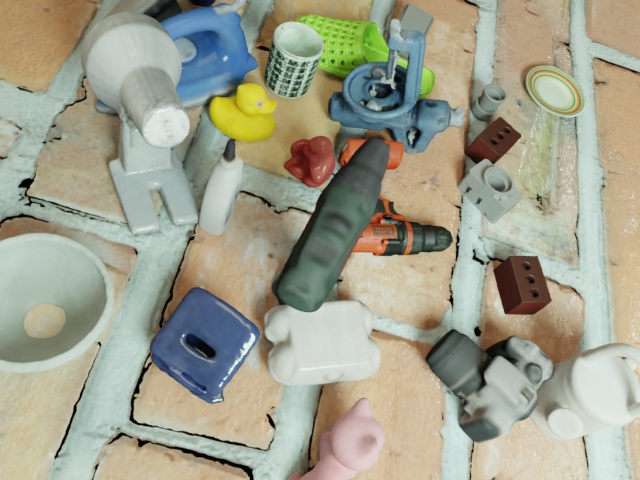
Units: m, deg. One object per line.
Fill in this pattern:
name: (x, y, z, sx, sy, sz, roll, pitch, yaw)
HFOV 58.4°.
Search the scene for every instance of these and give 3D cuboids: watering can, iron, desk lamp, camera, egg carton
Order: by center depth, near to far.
watering can: (0.355, 0.197, 0.736, 0.101, 0.194, 0.173, 36, 59, 5)
desk lamp: (-0.219, -0.147, 0.736, 0.118, 0.213, 0.203, -17, 68, -24)
egg carton: (0.003, 0.132, 0.738, 0.150, 0.069, 0.107, -3, 64, -18)
camera: (0.222, 0.172, 0.764, 0.136, 0.100, 0.143, 43, 59, 9)
iron: (-0.215, -0.278, 0.850, 0.259, 0.141, 0.118, -31, 75, -28)

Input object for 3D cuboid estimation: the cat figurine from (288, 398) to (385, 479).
cat figurine: (0.027, 0.250, 0.653, 0.067, 0.117, 0.128, 37, 59, 5)

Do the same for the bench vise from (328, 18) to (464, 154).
bench vise: (0.134, -0.244, 0.891, 0.208, 0.219, 0.121, 0, 63, -17)

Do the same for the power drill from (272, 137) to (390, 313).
power drill: (0.007, 0.003, 0.727, 0.075, 0.208, 0.230, 27, 58, -1)

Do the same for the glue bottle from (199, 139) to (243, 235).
glue bottle: (-0.125, -0.077, 0.751, 0.037, 0.173, 0.078, 22, 59, -4)

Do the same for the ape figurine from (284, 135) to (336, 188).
ape figurine: (-0.007, -0.124, 0.859, 0.076, 0.092, 0.078, -1, 63, -17)

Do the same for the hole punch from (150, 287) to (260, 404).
hole punch: (-0.137, 0.127, 0.685, 0.108, 0.091, 0.101, 34, 59, 3)

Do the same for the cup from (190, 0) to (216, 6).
cup: (-0.201, -0.461, 0.980, 0.092, 0.095, 0.117, 2, 62, -16)

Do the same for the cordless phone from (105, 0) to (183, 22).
cordless phone: (-0.268, -0.407, 0.878, 0.094, 0.185, 0.148, 24, 58, -3)

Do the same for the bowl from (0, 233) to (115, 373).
bowl: (-0.326, 0.080, 0.663, 0.168, 0.074, 0.167, 7, 61, -13)

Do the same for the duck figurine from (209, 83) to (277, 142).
duck figurine: (-0.114, -0.204, 0.873, 0.105, 0.086, 0.077, 13, 60, -9)
